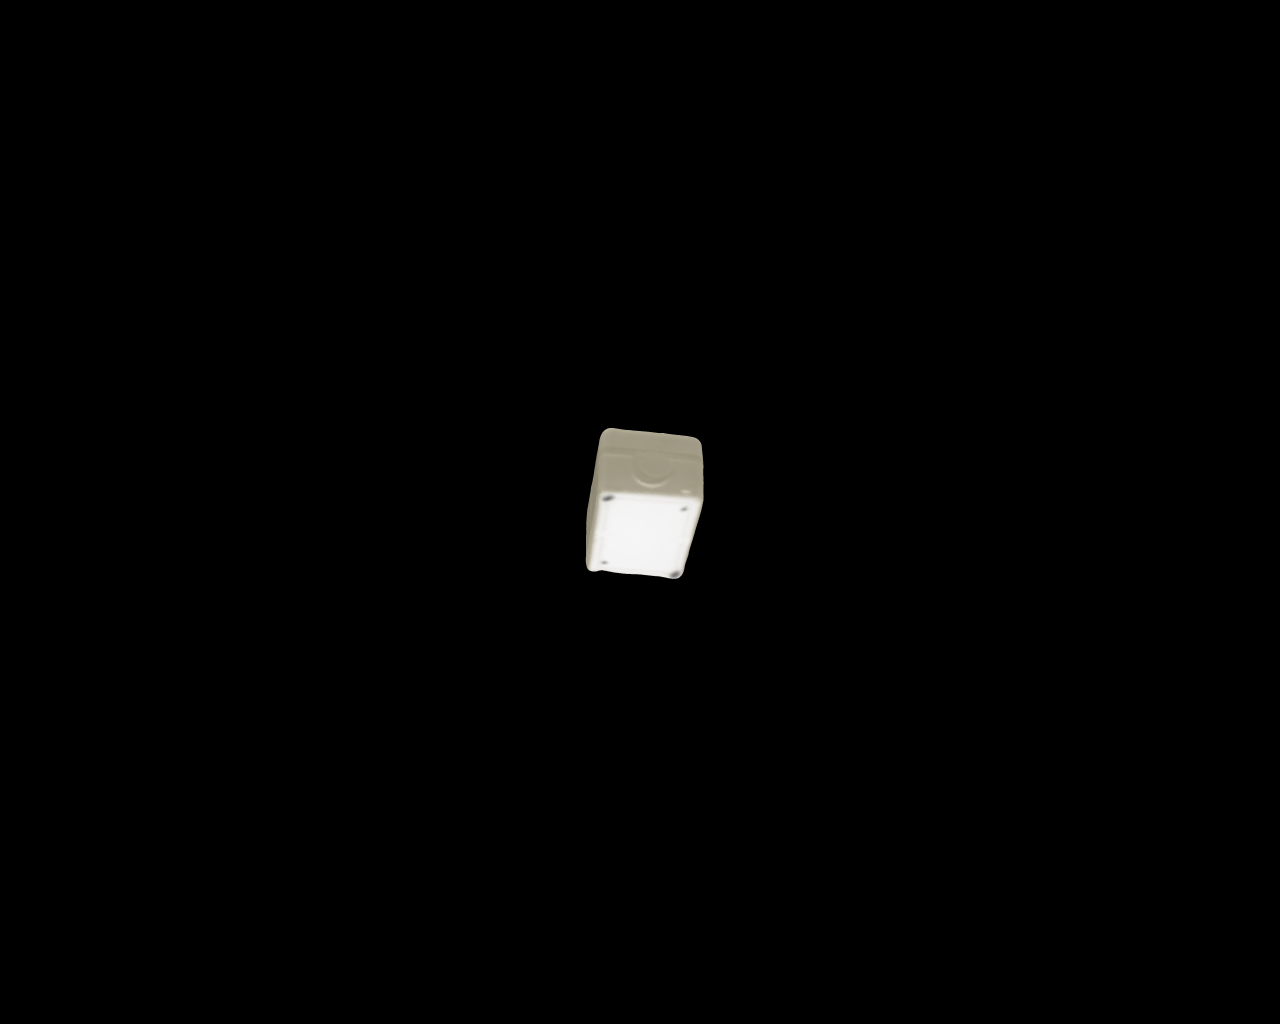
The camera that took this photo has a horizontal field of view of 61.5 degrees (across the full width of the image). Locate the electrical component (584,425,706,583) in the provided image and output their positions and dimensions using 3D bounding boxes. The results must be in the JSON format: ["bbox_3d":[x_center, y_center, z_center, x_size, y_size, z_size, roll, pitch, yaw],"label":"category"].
[{"bbox_3d":[0.001,-0.003,0.650,0.062,0.061,0.096,5,-40,-6],"label":"electrical component"}]
